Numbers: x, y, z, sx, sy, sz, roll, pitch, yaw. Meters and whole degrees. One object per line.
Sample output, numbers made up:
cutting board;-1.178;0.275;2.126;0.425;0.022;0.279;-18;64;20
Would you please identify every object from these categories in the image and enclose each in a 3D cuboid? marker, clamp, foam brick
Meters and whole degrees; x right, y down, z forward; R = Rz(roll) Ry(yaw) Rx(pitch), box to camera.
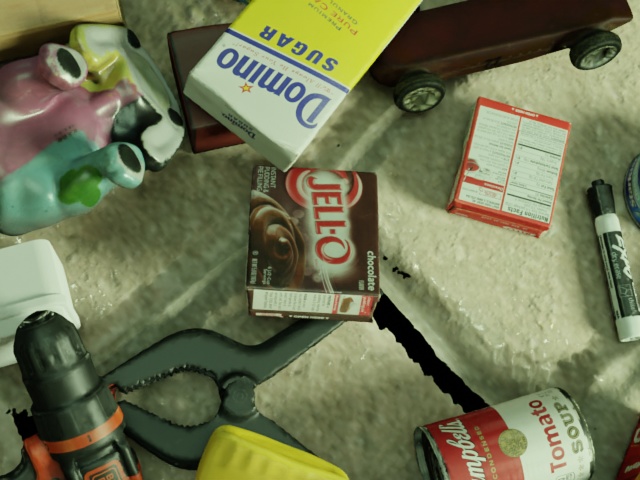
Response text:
marker;0.216;0.013;0.780;0.020;0.020;0.121;-7;74;-6
clamp;-0.050;0.099;0.727;0.210;0.036;0.164;8;73;-5
foam brick;-0.077;-0.110;0.777;0.051;0.053;0.078;-13;77;-8

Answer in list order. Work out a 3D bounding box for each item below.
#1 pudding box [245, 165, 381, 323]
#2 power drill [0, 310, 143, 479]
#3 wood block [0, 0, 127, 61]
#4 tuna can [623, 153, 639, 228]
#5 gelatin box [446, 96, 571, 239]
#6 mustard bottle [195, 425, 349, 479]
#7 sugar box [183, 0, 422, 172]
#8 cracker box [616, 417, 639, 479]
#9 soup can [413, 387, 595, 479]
pudding box;-0.005;0.001;0.740;0.090;0.039;0.113;3;54;-3
power drill;-0.202;0.154;0.645;0.187;0.057;0.184;-24;106;-17
wood block;-0.248;-0.172;0.747;0.206;0.090;0.091;-13;93;-5
tuna can;0.272;-0.039;0.792;0.086;0.034;0.086;1;74;-4
gelatin box;0.139;-0.053;0.788;0.073;0.030;0.089;15;74;-1
mustard bottle;-0.057;0.220;0.667;0.096;0.058;0.191;23;89;-9
sugar box;-0.005;-0.144;0.743;0.093;0.048;0.176;37;71;-4
cracker box;0.259;0.233;0.694;0.164;0.072;0.213;25;73;2
soup can;0.122;0.143;0.711;0.102;0.068;0.068;-15;76;-9
